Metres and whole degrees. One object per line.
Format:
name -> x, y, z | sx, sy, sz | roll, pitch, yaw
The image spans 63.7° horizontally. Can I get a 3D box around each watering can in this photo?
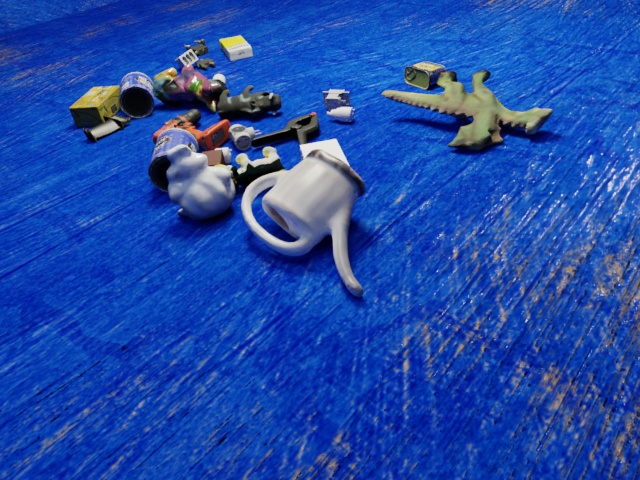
watering can -> 0.003, -0.049, 0.978 | 0.351, 0.102, 0.227 | 34, 71, 32

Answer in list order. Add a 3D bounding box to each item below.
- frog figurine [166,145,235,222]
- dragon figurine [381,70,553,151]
frog figurine -> -0.252, -0.124, 1.080 | 0.138, 0.156, 0.125 | -17, 39, -14
dragon figurine -> 0.360, -0.313, 1.293 | 0.410, 0.119, 0.249 | -2, 45, 9
